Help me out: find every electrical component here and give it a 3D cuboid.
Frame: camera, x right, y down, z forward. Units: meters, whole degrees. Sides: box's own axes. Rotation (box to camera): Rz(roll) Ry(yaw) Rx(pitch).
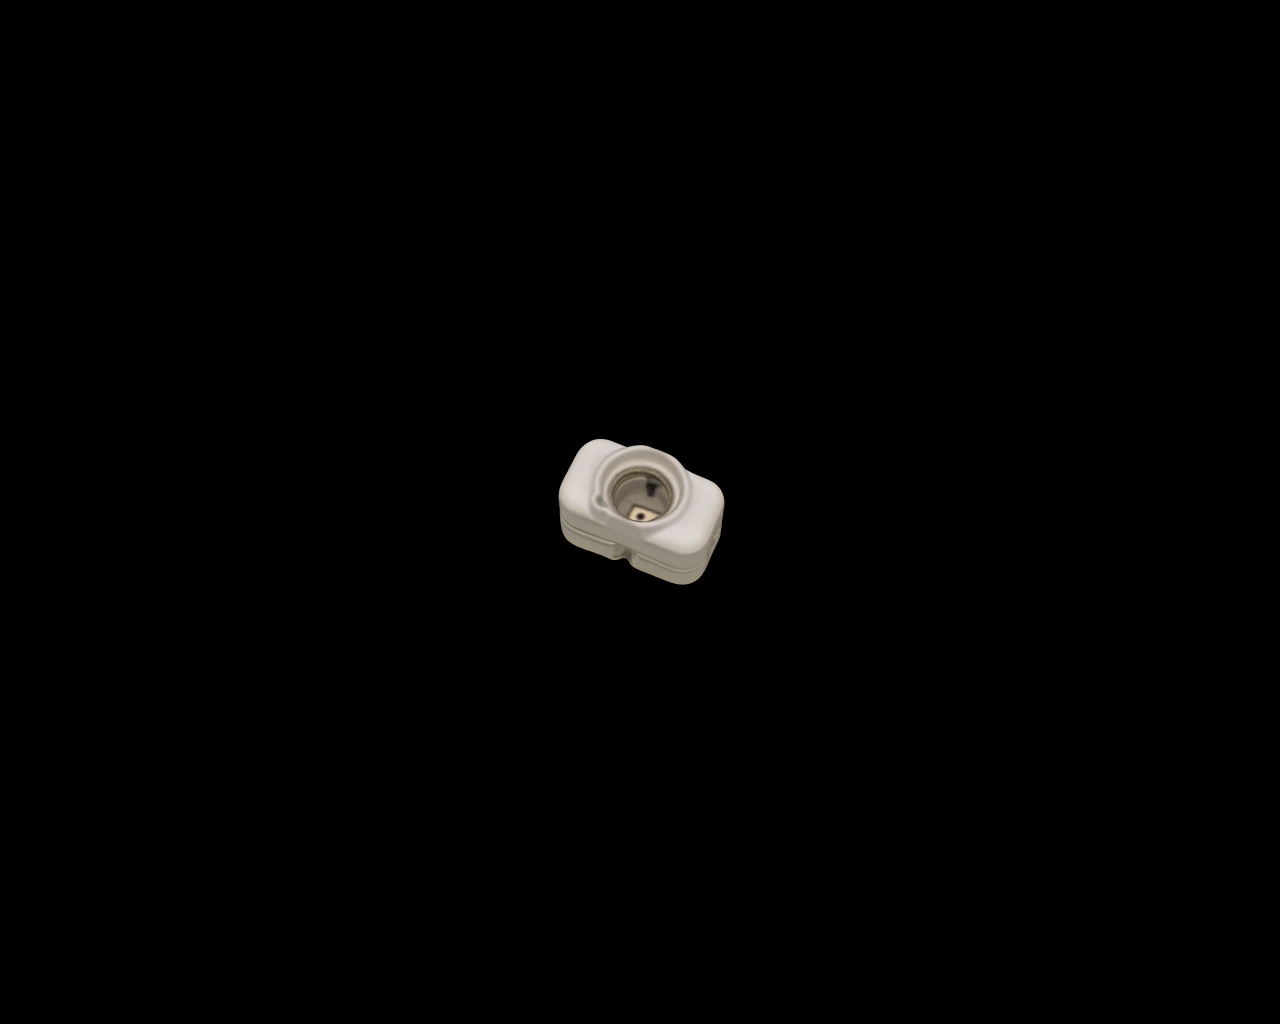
[{"bbox_3d":[0.001,-0.003,0.650,0.095,0.054,0.059,22,-24,10],"label":"electrical component"}]
